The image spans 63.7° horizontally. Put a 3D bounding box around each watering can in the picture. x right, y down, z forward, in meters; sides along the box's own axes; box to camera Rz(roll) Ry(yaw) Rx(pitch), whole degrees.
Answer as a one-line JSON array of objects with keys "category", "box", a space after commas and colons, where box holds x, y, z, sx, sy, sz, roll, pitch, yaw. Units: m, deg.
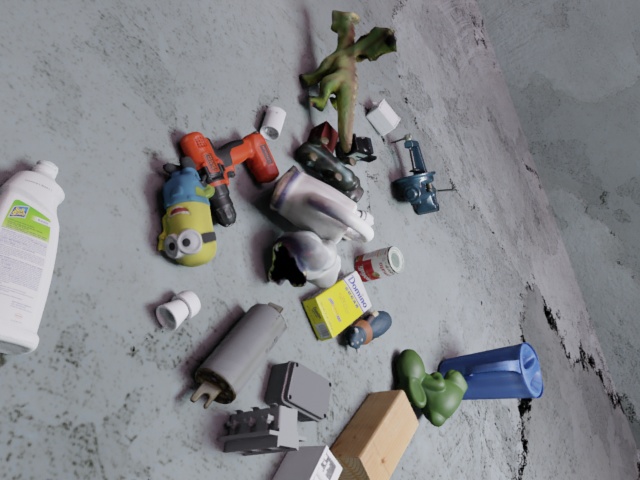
[{"category": "watering can", "box": [0.003, -0.054, 1.083, 0.224, 0.104, 0.346, 31, -4, -1]}]

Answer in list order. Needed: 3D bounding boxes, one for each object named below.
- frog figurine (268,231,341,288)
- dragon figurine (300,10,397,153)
[{"category": "frog figurine", "box": [-0.013, 0.037, 1.023, 0.160, 0.135, 0.124, -8, 75, -44]}, {"category": "dragon figurine", "box": [0.085, -0.419, 1.254, 0.121, 0.239, 0.419, 19, 40, -43]}]
